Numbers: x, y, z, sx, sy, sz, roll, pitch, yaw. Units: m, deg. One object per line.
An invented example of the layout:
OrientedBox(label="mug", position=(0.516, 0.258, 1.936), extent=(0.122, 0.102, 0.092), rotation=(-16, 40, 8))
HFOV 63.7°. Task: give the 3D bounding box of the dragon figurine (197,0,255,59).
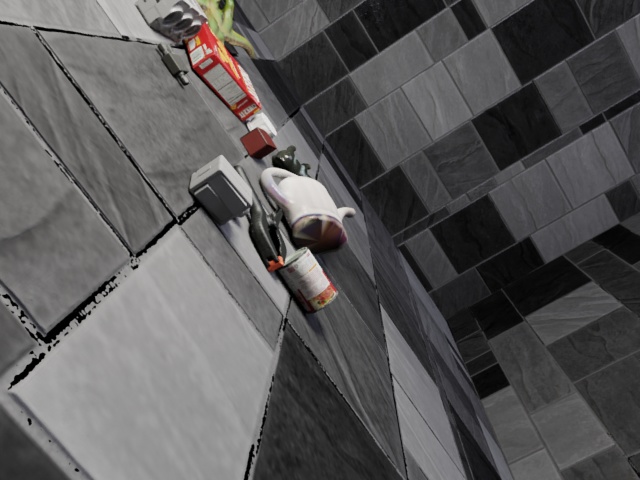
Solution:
OrientedBox(label="dragon figurine", position=(-0.314, -0.643, 1.580), extent=(0.404, 0.121, 0.248), rotation=(43, 36, -46))

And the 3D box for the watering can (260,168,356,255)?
OrientedBox(label="watering can", position=(0.004, -0.062, 1.224), extent=(0.345, 0.102, 0.229), rotation=(23, 32, -41))
